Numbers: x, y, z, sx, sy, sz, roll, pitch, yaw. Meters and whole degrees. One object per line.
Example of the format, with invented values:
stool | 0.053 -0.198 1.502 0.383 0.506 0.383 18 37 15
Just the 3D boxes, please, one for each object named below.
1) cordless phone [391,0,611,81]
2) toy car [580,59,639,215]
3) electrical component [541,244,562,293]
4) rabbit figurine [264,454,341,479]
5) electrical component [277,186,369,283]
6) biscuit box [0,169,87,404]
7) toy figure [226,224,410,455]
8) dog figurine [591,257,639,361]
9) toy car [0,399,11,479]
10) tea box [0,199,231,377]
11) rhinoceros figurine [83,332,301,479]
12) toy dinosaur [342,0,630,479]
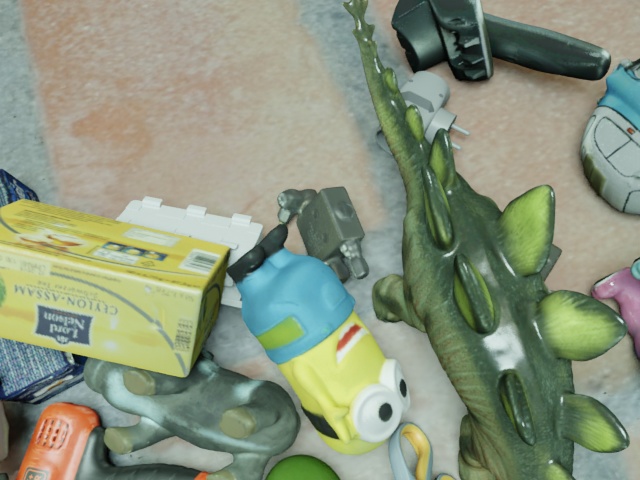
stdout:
cordless phone | 0.171 -0.192 0.491 0.184 0.146 0.088 24 90 23
toy car | 0.293 -0.079 0.481 0.103 0.109 0.162 -33 62 7
electrical component | 0.186 0.021 0.485 0.094 0.021 0.063 35 73 14
rabbit figurine | -0.003 0.227 0.356 0.121 0.159 0.170 -30 56 0
electrical component | -0.001 -0.003 0.476 0.045 0.078 0.102 -10 74 -29
biscuit box | -0.262 0.036 0.467 0.063 0.059 0.203 -27 72 -8
toy figure | -0.001 0.078 0.413 0.082 0.089 0.180 -38 91 -21
dog figurine | 0.327 0.098 0.412 0.192 0.108 0.219 -23 75 -10
toy car | -0.308 0.158 0.404 0.202 0.053 0.089 -18 76 14
tea box | -0.160 0.029 0.384 0.170 0.098 0.068 13 107 0
rhinoceros figurine | -0.105 0.108 0.409 0.190 0.112 0.073 21 112 17
toy dinosaur | 0.110 0.032 0.389 0.105 0.198 0.471 -22 72 -11
